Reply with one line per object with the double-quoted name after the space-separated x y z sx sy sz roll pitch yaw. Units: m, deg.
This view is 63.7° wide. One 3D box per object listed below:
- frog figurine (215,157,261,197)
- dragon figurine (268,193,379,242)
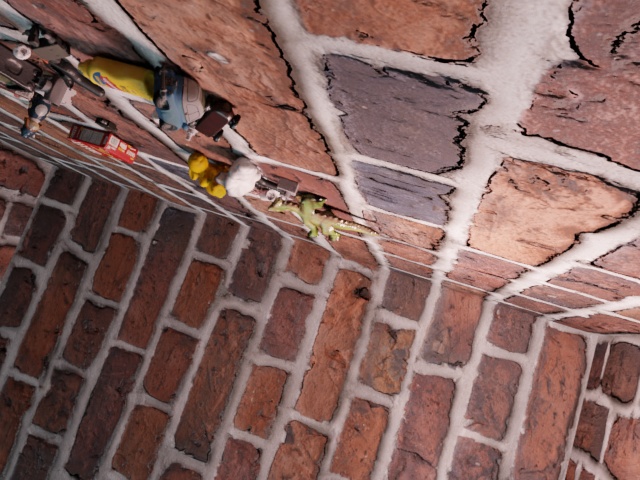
-0.245 -0.203 1.647 0.138 0.122 0.159 -17 -172 -40 "frog figurine"
0.006 -0.096 1.906 0.411 0.124 0.239 7 160 18 "dragon figurine"
